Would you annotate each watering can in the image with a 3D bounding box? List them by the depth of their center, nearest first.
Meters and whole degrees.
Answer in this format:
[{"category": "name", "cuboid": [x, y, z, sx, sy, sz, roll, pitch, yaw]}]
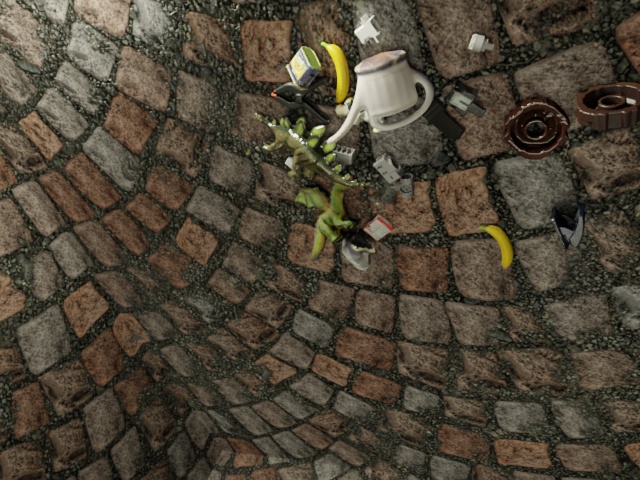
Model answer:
[{"category": "watering can", "cuboid": [0.160, -0.418, 1.507, 0.347, 0.106, 0.221, -20, 113, 1]}]

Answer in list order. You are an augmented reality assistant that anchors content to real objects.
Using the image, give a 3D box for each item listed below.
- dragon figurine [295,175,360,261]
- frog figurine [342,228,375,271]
[{"category": "dragon figurine", "cuboid": [0.006, -0.096, 1.915, 0.243, 0.124, 0.403, 51, 129, 4]}, {"category": "frog figurine", "cuboid": [0.136, 0.056, 1.944, 0.139, 0.124, 0.155, 43, 144, 23]}]
